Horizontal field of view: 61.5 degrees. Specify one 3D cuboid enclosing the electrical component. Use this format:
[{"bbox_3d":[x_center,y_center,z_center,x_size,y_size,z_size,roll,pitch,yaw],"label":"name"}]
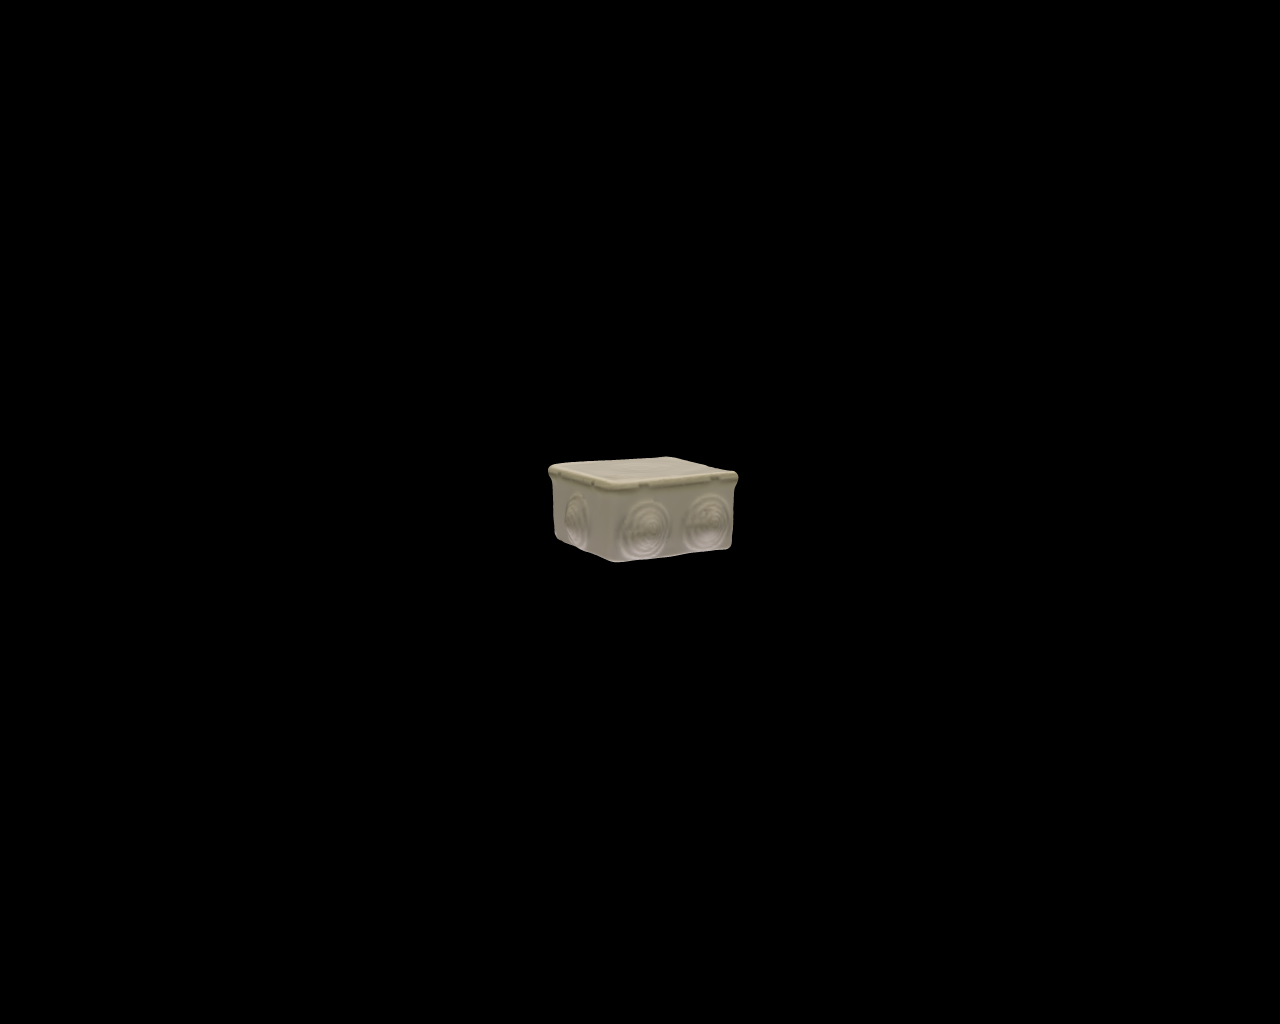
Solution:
[{"bbox_3d":[0.001,-0.003,0.650,0.100,0.048,0.100,-5,12,-28],"label":"electrical component"}]
